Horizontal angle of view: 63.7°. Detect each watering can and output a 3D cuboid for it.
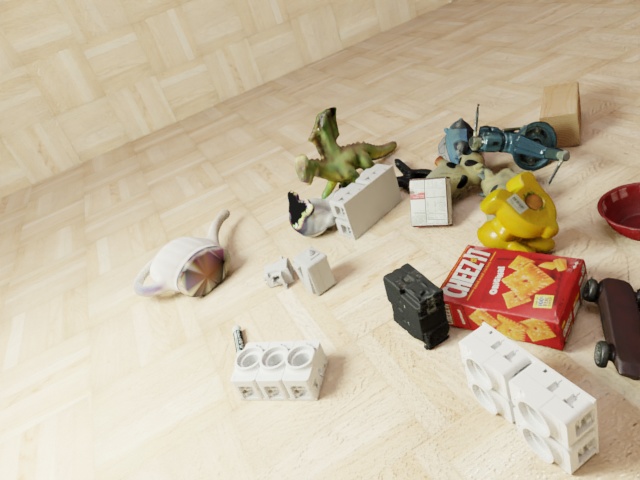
[{"bbox_3d":[-0.311,0.032,1.316,0.225,0.102,0.353,14,46,42],"label":"watering can"}]

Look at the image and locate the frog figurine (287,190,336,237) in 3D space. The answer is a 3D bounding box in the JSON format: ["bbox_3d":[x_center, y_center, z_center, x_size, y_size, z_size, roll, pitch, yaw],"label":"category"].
[{"bbox_3d":[0.004,-0.067,1.327,0.159,0.123,0.137,4,1,-36],"label":"frog figurine"}]

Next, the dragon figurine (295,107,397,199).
[{"bbox_3d":[0.069,-0.255,1.432,0.122,0.238,0.418,3,39,42],"label":"dragon figurine"}]
